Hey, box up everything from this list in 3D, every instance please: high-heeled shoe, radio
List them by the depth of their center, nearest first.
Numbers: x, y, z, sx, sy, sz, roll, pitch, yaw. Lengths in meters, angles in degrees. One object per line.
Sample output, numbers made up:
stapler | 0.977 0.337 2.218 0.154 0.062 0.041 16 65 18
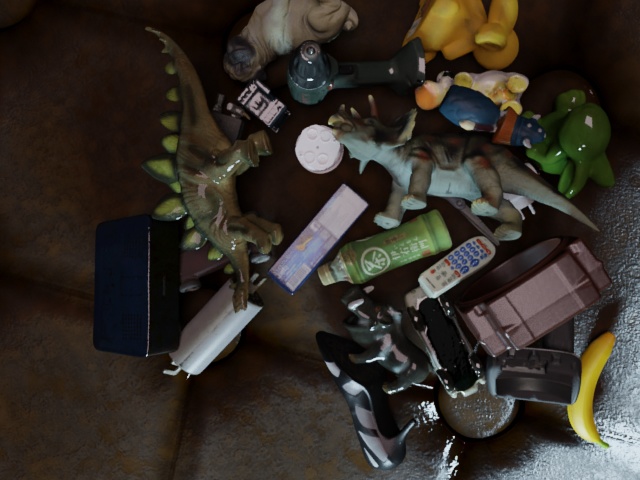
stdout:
radio | -0.310 0.076 0.905 0.131 0.073 0.229 -4 83 27
high-heeled shoe | 0.061 0.279 0.930 0.249 0.086 0.145 45 127 17

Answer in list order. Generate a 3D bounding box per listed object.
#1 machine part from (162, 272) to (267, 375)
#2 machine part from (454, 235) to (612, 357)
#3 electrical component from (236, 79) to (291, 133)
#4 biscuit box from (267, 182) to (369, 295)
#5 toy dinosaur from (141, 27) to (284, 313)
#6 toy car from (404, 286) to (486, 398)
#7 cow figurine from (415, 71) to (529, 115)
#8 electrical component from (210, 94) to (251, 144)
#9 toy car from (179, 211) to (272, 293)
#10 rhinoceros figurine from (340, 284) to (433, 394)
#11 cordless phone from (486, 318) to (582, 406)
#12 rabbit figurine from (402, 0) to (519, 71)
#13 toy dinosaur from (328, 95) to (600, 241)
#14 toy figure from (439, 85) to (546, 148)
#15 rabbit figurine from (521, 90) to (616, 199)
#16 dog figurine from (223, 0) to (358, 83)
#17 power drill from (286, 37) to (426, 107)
machine part | -0.180 0.148 0.926 0.079 0.079 0.243 42 97 1
machine part | 0.309 0.077 0.809 0.201 0.201 0.087 -34 88 7
electrical component | -0.092 -0.219 0.870 0.075 0.119 0.047 39 96 -1
biscuit box | -0.002 -0.003 0.904 0.059 0.063 0.202 41 97 1
toy dinosaur | -0.178 -0.115 0.852 0.199 0.105 0.471 -8 91 14
toy car | 0.209 0.168 0.901 0.073 0.056 0.201 -27 92 0
cow figurine | 0.240 -0.238 0.855 0.168 0.098 0.068 7 118 16
electrical component | -0.160 -0.190 0.915 0.078 0.045 0.102 24 96 2
toy car | -0.174 0.023 0.928 0.202 0.053 0.089 -24 76 8
rhinoceros figurine | 0.101 0.159 0.880 0.190 0.073 0.112 48 125 6
cordless phone | 0.350 0.172 0.883 0.147 0.088 0.184 2 78 19
rabbit figurine | 0.238 -0.326 0.827 0.173 0.162 0.122 26 84 -14
toy dinosaur | 0.209 -0.110 0.825 0.405 0.131 0.192 9 68 1
toy figure | 0.254 -0.178 0.790 0.154 0.058 0.064 26 98 3
rabbit figurine | 0.371 -0.143 0.803 0.121 0.170 0.159 -17 92 7
dog figurine | -0.051 -0.324 0.879 0.172 0.121 0.190 31 110 6
power drill | 0.051 -0.253 0.811 0.207 0.232 0.086 -14 94 -11
